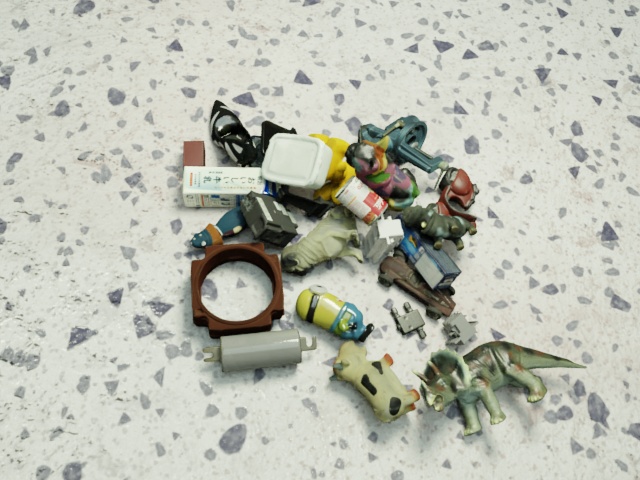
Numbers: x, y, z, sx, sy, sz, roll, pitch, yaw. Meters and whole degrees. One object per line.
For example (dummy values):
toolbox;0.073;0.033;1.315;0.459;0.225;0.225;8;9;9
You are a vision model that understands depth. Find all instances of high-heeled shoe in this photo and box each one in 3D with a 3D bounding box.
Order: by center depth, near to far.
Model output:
high-heeled shoe;-0.222;-0.281;1.336;0.086;0.145;0.249;-21;72;-17

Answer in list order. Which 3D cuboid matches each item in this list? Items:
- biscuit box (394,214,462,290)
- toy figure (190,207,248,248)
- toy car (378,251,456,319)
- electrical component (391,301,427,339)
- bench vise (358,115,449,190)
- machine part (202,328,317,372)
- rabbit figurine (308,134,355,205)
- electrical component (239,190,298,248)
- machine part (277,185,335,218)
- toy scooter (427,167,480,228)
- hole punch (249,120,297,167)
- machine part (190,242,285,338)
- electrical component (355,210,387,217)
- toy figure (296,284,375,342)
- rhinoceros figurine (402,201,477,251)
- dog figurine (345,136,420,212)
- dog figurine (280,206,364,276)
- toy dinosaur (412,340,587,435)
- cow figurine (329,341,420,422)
biscuit box;0.244;0.024;1.272;0.063;0.059;0.203;-2;47;-38
toy figure;-0.232;-0.022;1.264;0.154;0.064;0.057;-34;112;-16
toy car;0.232;0.106;1.274;0.202;0.053;0.089;35;62;10
electrical component;0.207;0.191;1.246;0.063;0.021;0.094;-23;71;-17
bench vise;0.217;-0.233;1.379;0.223;0.128;0.241;-28;55;-35
machine part;-0.127;0.236;1.150;0.243;0.079;0.079;-4;66;-11
rabbit figurine;0.043;-0.167;1.327;0.122;0.173;0.162;10;88;40
electrical component;-0.113;-0.045;1.254;0.058;0.134;0.115;-41;57;24
machine part;-0.040;-0.090;1.292;0.139;0.084;0.039;20;64;-24
toy scooter;0.353;-0.094;1.369;0.135;0.075;0.184;29;68;5
hole punch;-0.119;-0.225;1.368;0.115;0.092;0.142;17;57;-32
machine part;-0.184;0.110;1.196;0.201;0.087;0.201;-3;68;-10
electrical component;0.146;-0.098;1.356;0.119;0.047;0.075;-3;67;-10
toy figure;0.031;0.168;1.200;0.180;0.082;0.089;34;63;7
rhinoceros figurine;0.279;-0.039;1.258;0.190;0.073;0.112;11;39;-32
dog figurine;0.148;-0.154;1.232;0.192;0.219;0.108;25;80;6
dog figurine;-0.003;-0.006;1.276;0.191;0.121;0.172;-10;32;6
toy dinosaur;0.378;0.289;1.180;0.405;0.131;0.192;-20;70;-22
cow figurine;0.105;0.299;1.145;0.127;0.085;0.195;-22;57;-28
